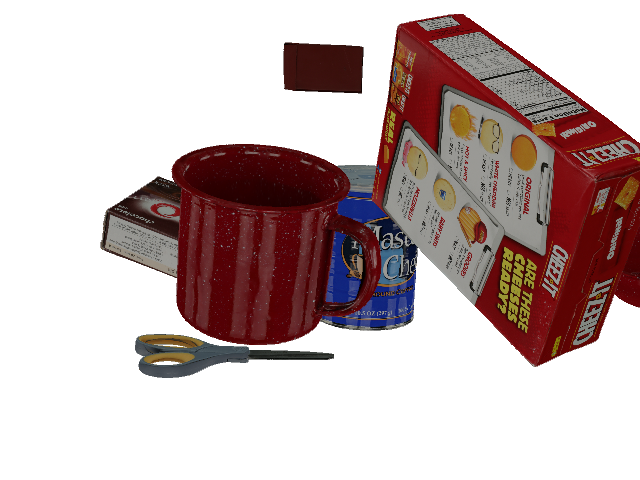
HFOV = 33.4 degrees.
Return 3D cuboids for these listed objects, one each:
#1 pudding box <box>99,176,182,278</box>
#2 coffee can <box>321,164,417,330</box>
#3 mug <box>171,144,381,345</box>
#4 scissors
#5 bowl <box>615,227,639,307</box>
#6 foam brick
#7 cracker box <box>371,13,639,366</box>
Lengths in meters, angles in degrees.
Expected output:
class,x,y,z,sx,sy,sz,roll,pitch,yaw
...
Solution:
class,x,y,z,sx,sy,sz,roll,pitch,yaw
pudding box,-0.099,-0.004,0.822,0.113,0.039,0.090,18,23,11
coffee can,0.044,0.005,1.034,0.103,0.140,0.103,2,14,-1
mug,-0.023,0.005,0.564,0.117,0.081,0.093,15,25,17
scissors,-0.093,0.120,1.064,0.202,0.016,0.096,6,17,9
bowl,0.365,0.031,1.159,0.162,0.055,0.162,0,26,0
foam brick,0.003,-0.188,1.164,0.078,0.051,0.053,0,11,-16
cracker box,0.129,-0.043,0.771,0.072,0.164,0.214,-18,45,-27
